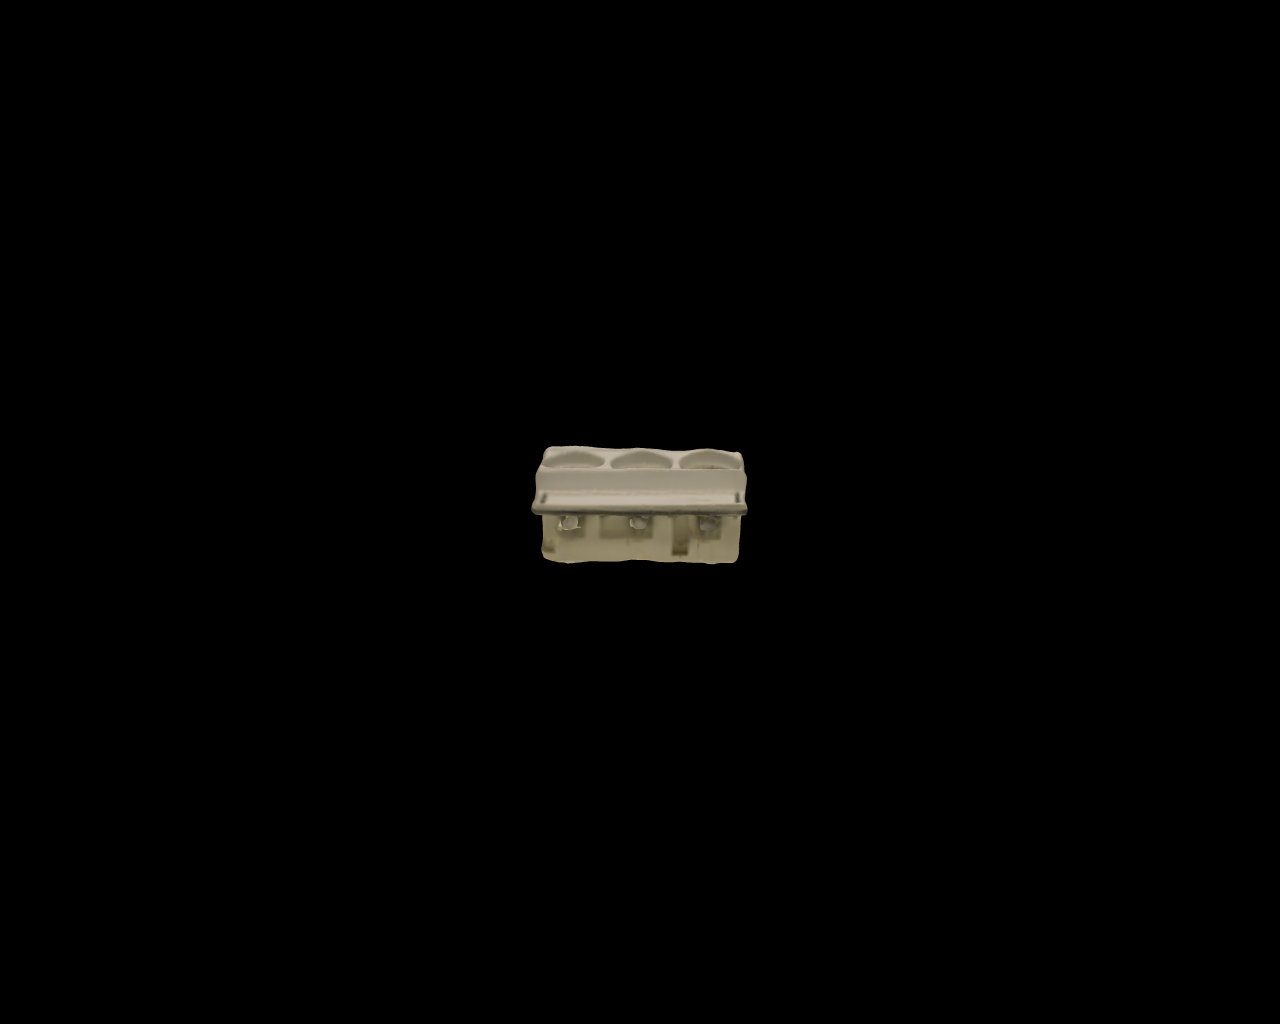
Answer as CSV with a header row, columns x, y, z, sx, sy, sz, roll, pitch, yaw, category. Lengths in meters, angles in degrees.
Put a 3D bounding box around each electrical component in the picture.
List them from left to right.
x,y,z,sx,sy,sz,roll,pitch,yaw,category
0.001,-0.003,0.650,0.121,0.063,0.079,1,20,2,electrical component
